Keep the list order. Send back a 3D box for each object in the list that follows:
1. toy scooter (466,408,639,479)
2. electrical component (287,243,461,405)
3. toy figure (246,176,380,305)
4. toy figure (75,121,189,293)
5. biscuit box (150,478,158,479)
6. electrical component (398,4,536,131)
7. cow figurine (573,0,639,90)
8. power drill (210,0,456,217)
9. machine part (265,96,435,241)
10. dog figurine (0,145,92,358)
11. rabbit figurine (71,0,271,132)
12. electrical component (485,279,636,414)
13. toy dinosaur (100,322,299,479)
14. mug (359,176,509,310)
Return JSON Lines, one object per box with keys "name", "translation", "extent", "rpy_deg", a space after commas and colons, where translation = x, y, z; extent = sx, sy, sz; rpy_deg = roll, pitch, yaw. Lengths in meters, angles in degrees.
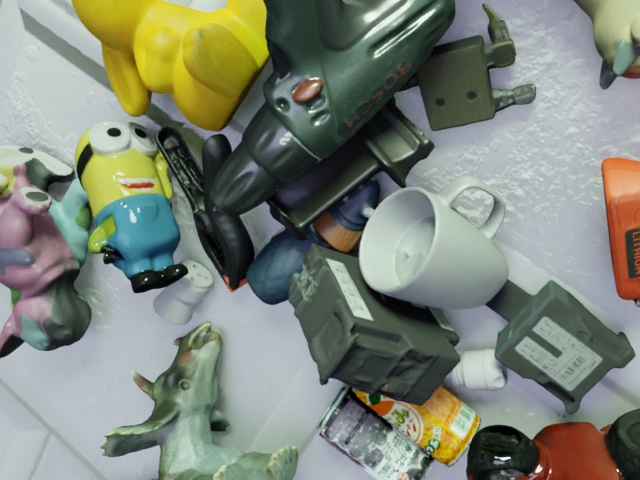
{"name": "toy scooter", "translation": [0.214, 0.202, 0.429], "extent": [0.184, 0.075, 0.135], "rpy_deg": [-8, 118, 14]}
{"name": "electrical component", "translation": [0.048, 0.070, 0.440], "extent": [0.134, 0.115, 0.058], "rpy_deg": [20, 117, -28]}
{"name": "toy figure", "translation": [-0.002, -0.003, 0.489], "extent": [0.154, 0.058, 0.064], "rpy_deg": [-41, 89, 18]}
{"name": "toy figure", "translation": [-0.192, -0.034, 0.534], "extent": [0.089, 0.082, 0.180], "rpy_deg": [-24, 79, 21]}
{"name": "biscuit box", "translation": [-0.244, 0.343, 0.660], "extent": [0.203, 0.059, 0.062], "rpy_deg": [-22, 91, 26]}
{"name": "electrical component", "translation": [0.110, -0.133, 0.424], "extent": [0.102, 0.045, 0.078], "rpy_deg": [-13, 123, 27]}
{"name": "cow figurine", "translation": [0.193, -0.190, 0.353], "extent": [0.195, 0.085, 0.127], "rpy_deg": [41, 107, 8]}
{"name": "power drill", "translation": [-0.031, -0.133, 0.350], "extent": [0.232, 0.207, 0.086], "rpy_deg": [-36, 41, 7]}
{"name": "machine part", "translation": [0.019, -0.056, 0.437], "extent": [0.139, 0.039, 0.084], "rpy_deg": [-36, 64, 9]}
{"name": "dog figurine", "translation": [-0.335, 0.022, 0.610], "extent": [0.192, 0.108, 0.219], "rpy_deg": [26, 112, 15]}
{"name": "rabbit figurine", "translation": [-0.133, -0.179, 0.465], "extent": [0.173, 0.122, 0.162], "rpy_deg": [31, 156, -19]}
{"name": "electrical component", "translation": [0.177, 0.071, 0.434], "extent": [0.119, 0.048, 0.075], "rpy_deg": [41, 112, 9]}
{"name": "toy dinosaur", "translation": [-0.103, 0.300, 0.567], "extent": [0.192, 0.131, 0.404], "rpy_deg": [-8, 102, 36]}
{"name": "mug", "translation": [0.102, 0.004, 0.421], "extent": [0.109, 0.107, 0.081], "rpy_deg": [-56, 36, 15]}
